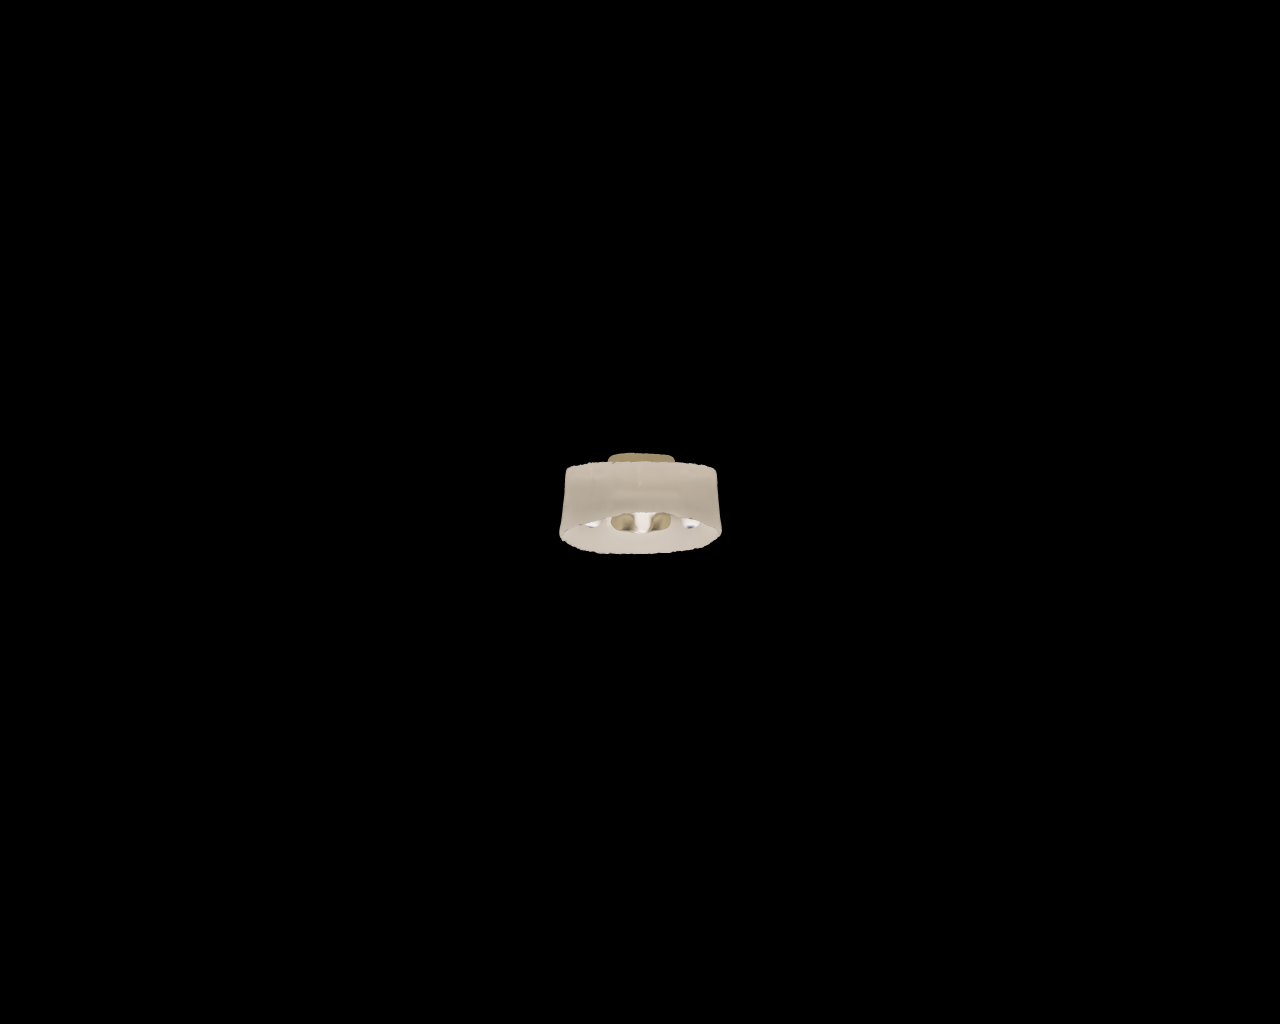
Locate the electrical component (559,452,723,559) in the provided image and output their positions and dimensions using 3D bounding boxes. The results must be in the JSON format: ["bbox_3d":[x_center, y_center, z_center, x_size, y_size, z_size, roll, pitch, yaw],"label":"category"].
[{"bbox_3d":[0.001,-0.003,0.650,0.099,0.064,0.099,0,-2,0],"label":"electrical component"}]
